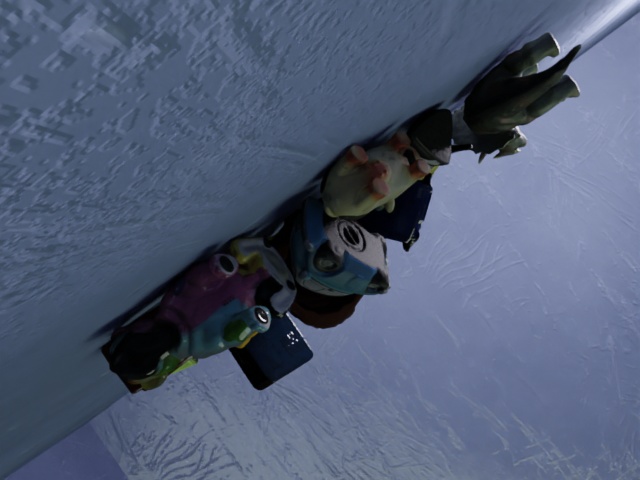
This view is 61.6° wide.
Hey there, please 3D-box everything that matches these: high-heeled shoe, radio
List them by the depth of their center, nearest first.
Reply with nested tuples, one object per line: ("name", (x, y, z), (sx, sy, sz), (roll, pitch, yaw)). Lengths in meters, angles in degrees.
("high-heeled shoe", (0.144, -0.149, 0.848), (0.145, 0.086, 0.248), (-2, 179, 34))
("radio", (-0.131, 0.184, 1.108), (0.131, 0.229, 0.073), (-29, 169, -42))

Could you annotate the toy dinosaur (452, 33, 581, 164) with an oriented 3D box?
("toy dinosaur", (0.294, -0.218, 0.865), (0.192, 0.131, 0.404), (-38, 171, 16))

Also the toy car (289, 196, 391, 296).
("toy car", (0.016, 0.023, 0.714), (0.103, 0.161, 0.109), (-35, -142, 34))

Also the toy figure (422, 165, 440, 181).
("toy figure", (0.199, -0.151, 1.093), (0.089, 0.082, 0.180), (-56, 170, -2))

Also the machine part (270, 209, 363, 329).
("machine part", (-0.001, 0.037, 0.793), (0.179, 0.179, 0.056), (-36, -160, -17))

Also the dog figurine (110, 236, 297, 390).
("dog figurine", (-0.153, 0.097, 0.662), (0.219, 0.108, 0.191), (-33, -178, 21))

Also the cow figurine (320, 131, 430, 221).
("cow figurine", (0.073, -0.077, 0.696), (0.127, 0.085, 0.195), (-36, 175, 42))

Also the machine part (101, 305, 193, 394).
("machine part", (-0.207, 0.136, 0.806), (0.201, 0.087, 0.201), (-34, 177, -12))

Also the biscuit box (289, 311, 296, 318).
("biscuit box", (-0.002, 0.067, 1.087), (0.063, 0.059, 0.203), (-31, -166, 49))

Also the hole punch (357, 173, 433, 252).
("hole punch", (0.119, -0.060, 0.915), (0.092, 0.116, 0.142), (-2, 111, -59))

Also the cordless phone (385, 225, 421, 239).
("cordless phone", (0.139, -0.026, 1.077), (0.147, 0.089, 0.184), (-32, 158, 2))

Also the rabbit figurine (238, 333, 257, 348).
("rabbit figurine", (-0.132, 0.091, 1.026), (0.162, 0.122, 0.173), (-48, -173, 27))
